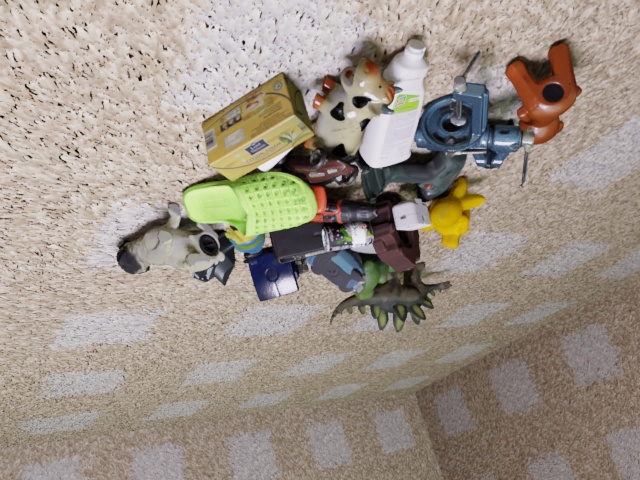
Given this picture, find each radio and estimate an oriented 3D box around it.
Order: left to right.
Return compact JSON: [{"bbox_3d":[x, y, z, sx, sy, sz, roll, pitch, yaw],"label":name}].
[{"bbox_3d":[-0.003,-0.004,1.262,0.230,0.073,0.131,-11,172,-9],"label":"radio"}]

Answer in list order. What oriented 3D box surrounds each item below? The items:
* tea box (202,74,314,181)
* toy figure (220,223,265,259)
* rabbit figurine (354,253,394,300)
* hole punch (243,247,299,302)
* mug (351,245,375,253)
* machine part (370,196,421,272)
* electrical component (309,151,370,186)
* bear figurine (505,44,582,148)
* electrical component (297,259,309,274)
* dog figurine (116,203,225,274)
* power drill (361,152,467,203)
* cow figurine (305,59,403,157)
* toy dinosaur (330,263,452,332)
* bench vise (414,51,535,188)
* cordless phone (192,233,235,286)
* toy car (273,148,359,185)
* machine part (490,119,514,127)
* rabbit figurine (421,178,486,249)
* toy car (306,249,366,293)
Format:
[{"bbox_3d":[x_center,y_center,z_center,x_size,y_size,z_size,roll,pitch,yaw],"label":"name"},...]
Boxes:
[{"bbox_3d":[-0.104,-0.183,0.884,0.170,0.098,0.068,-24,151,19],"label":"tea box"},{"bbox_3d":[-0.162,-0.030,1.157,0.089,0.082,0.180,-34,146,-7],"label":"toy figure"},{"bbox_3d":[0.162,0.060,1.501,0.170,0.121,0.159,-22,151,-31],"label":"rabbit figurine"},{"bbox_3d":[-0.115,0.083,1.344,0.142,0.092,0.115,-16,117,8],"label":"hole punch"},{"bbox_3d":[0.128,-0.001,1.379,0.107,0.081,0.109,-2,158,-3],"label":"mug"},{"bbox_3d":[0.179,-0.016,1.260,0.056,0.179,0.179,-19,155,30],"label":"machine part"},{"bbox_3d":[0.033,-0.146,1.079,0.119,0.048,0.074,-26,151,19],"label":"electrical component"},{"bbox_3d":[0.423,-0.263,1.032,0.120,0.132,0.195,-20,170,10],"label":"bear figurine"},{"bbox_3d":[-0.076,0.071,1.434,0.102,0.045,0.078,-2,178,-20],"label":"electrical component"},{"bbox_3d":[-0.318,0.032,1.135,0.172,0.121,0.190,42,129,-19],"label":"dog figurine"},{"bbox_3d":[0.198,-0.129,1.162,0.207,0.086,0.232,-1,159,-18],"label":"power drill"},{"bbox_3d":[0.054,-0.211,0.885,0.127,0.085,0.194,22,146,1],"label":"cow figurine"},{"bbox_3d":[0.215,0.169,1.604,0.471,0.199,0.105,-3,147,-27],"label":"toy dinosaur"},{"bbox_3d":[0.276,-0.210,0.966,0.224,0.129,0.240,18,164,21],"label":"bench vise"},{"bbox_3d":[-0.291,0.036,1.233,0.184,0.089,0.146,8,146,-19],"label":"cordless phone"},{"bbox_3d":[-0.012,-0.129,0.977,0.089,0.053,0.202,25,174,-34],"label":"toy car"},{"bbox_3d":[0.344,-0.223,1.117,0.139,0.039,0.084,-3,145,-21],"label":"machine part"},{"bbox_3d":[0.316,-0.062,1.284,0.162,0.122,0.173,-45,161,14],"label":"rabbit figurine"},{"bbox_3d":[0.054,0.054,1.395,0.103,0.162,0.109,-53,177,-44],"label":"toy car"}]
